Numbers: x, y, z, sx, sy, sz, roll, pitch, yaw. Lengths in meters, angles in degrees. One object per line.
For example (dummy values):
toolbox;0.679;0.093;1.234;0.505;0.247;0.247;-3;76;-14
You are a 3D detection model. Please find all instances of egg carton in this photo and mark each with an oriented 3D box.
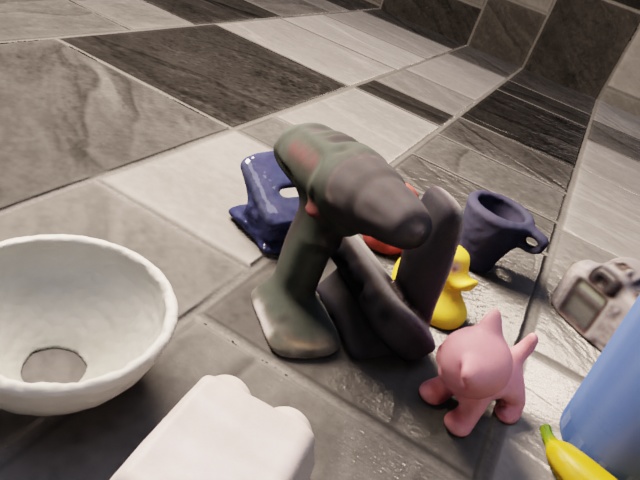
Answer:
egg carton;-0.068;0.157;0.368;0.107;0.069;0.150;26;32;10

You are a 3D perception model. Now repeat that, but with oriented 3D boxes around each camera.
camera;0.395;0.080;0.719;0.137;0.101;0.142;-2;37;-31

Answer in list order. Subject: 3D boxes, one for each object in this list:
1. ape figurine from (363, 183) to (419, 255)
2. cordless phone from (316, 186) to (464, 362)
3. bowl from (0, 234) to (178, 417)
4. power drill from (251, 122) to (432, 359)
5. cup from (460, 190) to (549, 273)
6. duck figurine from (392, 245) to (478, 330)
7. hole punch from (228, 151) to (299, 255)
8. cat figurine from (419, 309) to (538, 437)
ape figurine;0.098;-0.030;0.733;0.076;0.092;0.077;6;34;-21
cordless phone;0.076;0.014;0.561;0.094;0.185;0.147;-2;37;-31
bowl;-0.195;0.071;0.427;0.167;0.075;0.167;14;31;-9
power drill;0.005;0.002;0.517;0.076;0.208;0.229;1;36;-27
cup;0.233;0.002;0.755;0.117;0.095;0.092;37;35;26
duck figurine;0.134;0.039;0.651;0.078;0.086;0.104;-10;42;-40
hole punch;-0.038;-0.047;0.683;0.109;0.091;0.100;-11;43;-41
cat figurine;0.148;0.113;0.513;0.128;0.118;0.067;-4;38;-34
